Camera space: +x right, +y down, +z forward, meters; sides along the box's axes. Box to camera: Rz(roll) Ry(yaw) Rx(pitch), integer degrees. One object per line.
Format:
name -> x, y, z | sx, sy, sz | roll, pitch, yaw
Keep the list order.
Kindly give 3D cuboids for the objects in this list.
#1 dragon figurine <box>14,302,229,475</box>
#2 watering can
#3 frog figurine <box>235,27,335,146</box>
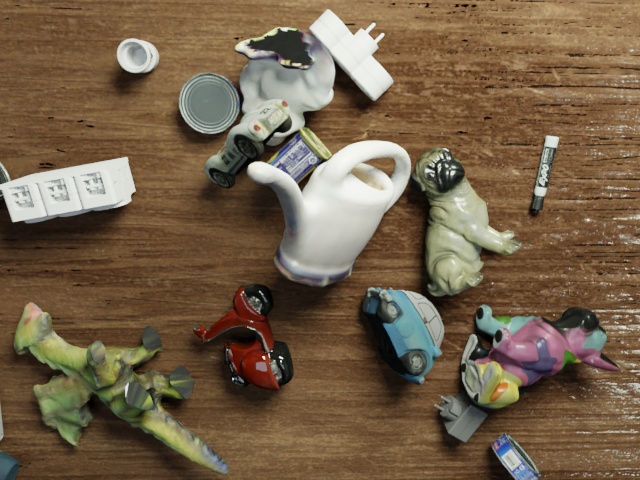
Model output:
dragon figurine -> -0.348, 0.268, 0.848 | 0.241, 0.124, 0.407 | -25, 103, 22
watering can -> 0.002, -0.035, 0.687 | 0.105, 0.350, 0.220 | 42, 122, 25
frog figurine -> -0.048, -0.210, 0.732 | 0.137, 0.126, 0.155 | 7, 141, 6
